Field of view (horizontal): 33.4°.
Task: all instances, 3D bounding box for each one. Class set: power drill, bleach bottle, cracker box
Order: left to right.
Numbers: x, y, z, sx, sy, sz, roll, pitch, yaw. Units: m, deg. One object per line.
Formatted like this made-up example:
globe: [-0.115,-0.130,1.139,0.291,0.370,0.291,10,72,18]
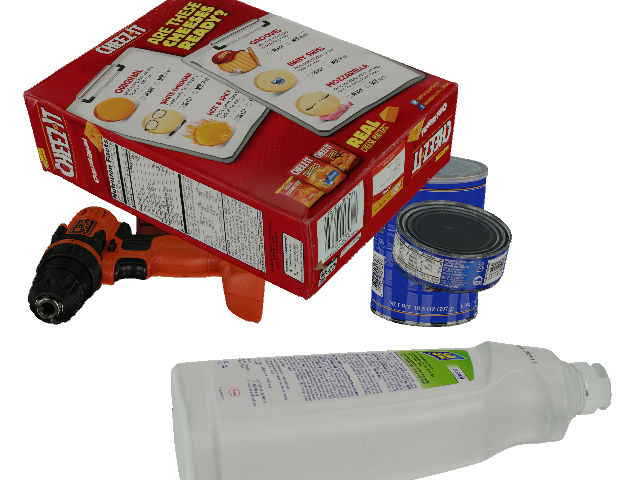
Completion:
power drill: [-0.139,0.025,0.897,0.187,0.057,0.184,7,23,-2]
cracker box: [-0.047,-0.069,0.668,0.214,0.072,0.164,25,47,25]
bleach bottle: [0.045,0.098,0.600,0.250,0.068,0.102,-4,20,-11]

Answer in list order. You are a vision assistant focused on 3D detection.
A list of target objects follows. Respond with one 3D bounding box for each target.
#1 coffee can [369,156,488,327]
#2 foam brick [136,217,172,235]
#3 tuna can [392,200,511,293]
coffee can: [0.100,-0.002,0.993,0.103,0.140,0.103,1,15,-1]
foam brick: [-0.154,-0.006,1.125,0.078,0.051,0.053,-1,24,-13]
tuna can: [0.096,0.004,0.792,0.086,0.034,0.086,5,29,-3]
